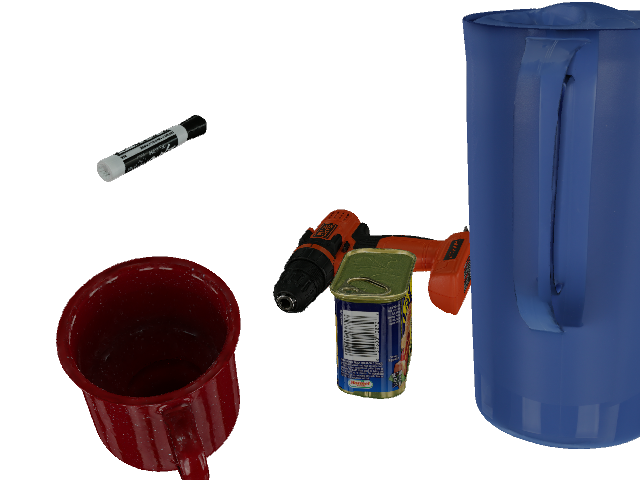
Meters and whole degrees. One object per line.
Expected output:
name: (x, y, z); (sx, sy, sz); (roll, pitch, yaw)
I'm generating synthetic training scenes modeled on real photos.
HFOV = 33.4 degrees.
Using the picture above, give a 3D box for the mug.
mug: (-0.081, 0.078, 0.560); (0.093, 0.117, 0.081); (-19, -38, -15)

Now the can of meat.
can of meat: (0.042, 0.062, 0.815); (0.057, 0.084, 0.102); (2, 19, 10)

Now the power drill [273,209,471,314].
power drill: (0.060, 0.029, 1.116); (0.188, 0.057, 0.184); (8, 32, 19)

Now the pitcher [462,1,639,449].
pitcher: (0.140, -0.008, 0.597); (0.149, 0.243, 0.145); (-7, 17, -20)

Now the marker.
marker: (-0.141, -0.081, 0.915); (0.020, 0.020, 0.120); (0, 24, 41)
